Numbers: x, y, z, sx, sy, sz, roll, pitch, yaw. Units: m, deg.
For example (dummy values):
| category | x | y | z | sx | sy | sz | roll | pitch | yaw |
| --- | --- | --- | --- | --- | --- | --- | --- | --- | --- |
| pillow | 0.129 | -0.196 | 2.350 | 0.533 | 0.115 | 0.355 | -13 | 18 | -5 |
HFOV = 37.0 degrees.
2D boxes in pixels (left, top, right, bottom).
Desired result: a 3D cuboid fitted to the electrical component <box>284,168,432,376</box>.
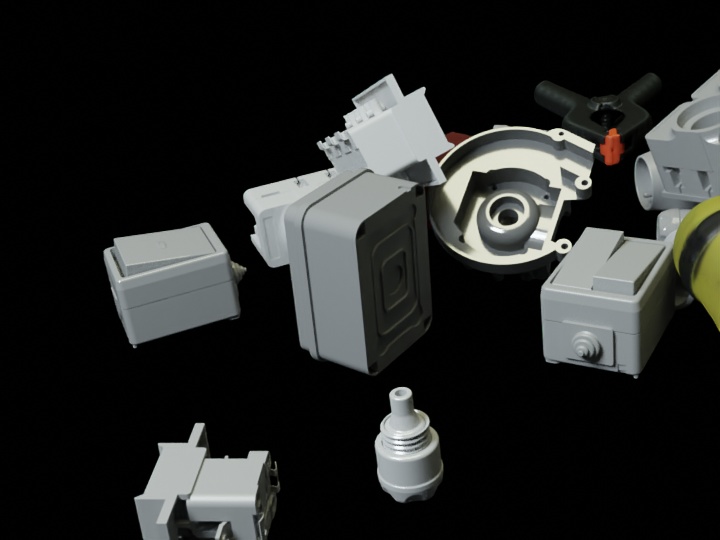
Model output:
| category | x | y | z | sx | sy | sz | roll | pitch | yaw |
| --- | --- | --- | --- | --- | --- | --- | --- | --- | --- |
| electrical component | 0.000 | 0.000 | 0.687 | 0.057 | 0.113 | 0.078 | 16 | 36 | 33 |

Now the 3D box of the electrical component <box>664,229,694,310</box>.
| category | x | y | z | sx | sy | sz | roll | pitch | yaw |
| --- | --- | --- | --- | --- | --- | --- | --- | --- | --- |
| electrical component | 0.216 | -0.004 | 0.712 | 0.045 | 0.045 | 0.055 | 19 | 37 | 42 |

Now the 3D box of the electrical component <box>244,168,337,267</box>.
| category | x | y | z | sx | sy | sz | roll | pitch | yaw |
| --- | --- | --- | --- | --- | --- | --- | --- | --- | --- |
| electrical component | -0.038 | -0.041 | 0.845 | 0.089 | 0.050 | 0.055 | -16 | 28 | -15 |

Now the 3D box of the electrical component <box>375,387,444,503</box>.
| category | x | y | z | sx | sy | sz | roll | pitch | yaw |
| --- | --- | --- | --- | --- | --- | --- | --- | --- | --- |
| electrical component | 0.025 | 0.090 | 0.563 | 0.035 | 0.061 | 0.035 | -6 | 27 | 3 |

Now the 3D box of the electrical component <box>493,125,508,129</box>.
| category | x | y | z | sx | sy | sz | roll | pitch | yaw |
| --- | --- | --- | --- | --- | --- | --- | --- | --- | --- |
| electrical component | 0.138 | -0.105 | 0.934 | 0.046 | 0.040 | 0.040 | 3 | 29 | 8 |

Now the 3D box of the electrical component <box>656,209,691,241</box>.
| category | x | y | z | sx | sy | sz | roll | pitch | yaw |
| --- | --- | --- | --- | --- | --- | --- | --- | --- | --- |
| electrical component | 0.242 | -0.026 | 0.758 | 0.061 | 0.035 | 0.035 | 1 | 28 | 11 |

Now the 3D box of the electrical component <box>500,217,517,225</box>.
| category | x | y | z | sx | sy | sz | roll | pitch | yaw |
| --- | --- | --- | --- | --- | --- | --- | --- | --- | --- |
| electrical component | 0.129 | -0.055 | 0.832 | 0.055 | 0.045 | 0.045 | -18 | 29 | -20 |

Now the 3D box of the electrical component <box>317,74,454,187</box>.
| category | x | y | z | sx | sy | sz | roll | pitch | yaw |
| --- | --- | --- | --- | --- | --- | --- | --- | --- | --- |
| electrical component | 0.014 | -0.088 | 0.762 | 0.063 | 0.078 | 0.121 | -29 | 7 | -8 |

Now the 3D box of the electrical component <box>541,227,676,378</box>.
| category | x | y | z | sx | sy | sz | roll | pitch | yaw |
| --- | --- | --- | --- | --- | --- | --- | --- | --- | --- |
| electrical component | 0.152 | 0.019 | 0.664 | 0.062 | 0.061 | 0.096 | 9 | 32 | 29 |

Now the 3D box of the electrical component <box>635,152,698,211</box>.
| category | x | y | z | sx | sy | sz | roll | pitch | yaw |
| --- | --- | --- | --- | --- | --- | --- | --- | --- | --- |
| electrical component | 0.255 | -0.081 | 0.850 | 0.077 | 0.043 | 0.079 | -9 | 27 | -2 |

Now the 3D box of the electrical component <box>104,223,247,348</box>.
| category | x | y | z | sx | sy | sz | roll | pitch | yaw |
| --- | --- | --- | --- | --- | --- | --- | --- | --- | --- |
| electrical component | -0.129 | 0.004 | 0.770 | 0.096 | 0.061 | 0.061 | -16 | 28 | -15 |

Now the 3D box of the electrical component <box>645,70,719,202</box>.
| category | x | y | z | sx | sy | sz | roll | pitch | yaw |
| --- | --- | --- | --- | --- | --- | --- | --- | --- | --- |
| electrical component | 0.299 | -0.094 | 0.723 | 0.105 | 0.060 | 0.186 | -40 | 28 | -21 |

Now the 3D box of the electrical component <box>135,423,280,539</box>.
| category | x | y | z | sx | sy | sz | roll | pitch | yaw |
| --- | --- | --- | --- | --- | --- | --- | --- | --- | --- |
| electrical component | -0.076 | 0.120 | 0.555 | 0.064 | 0.042 | 0.081 | 0 | 29 | 6 |
